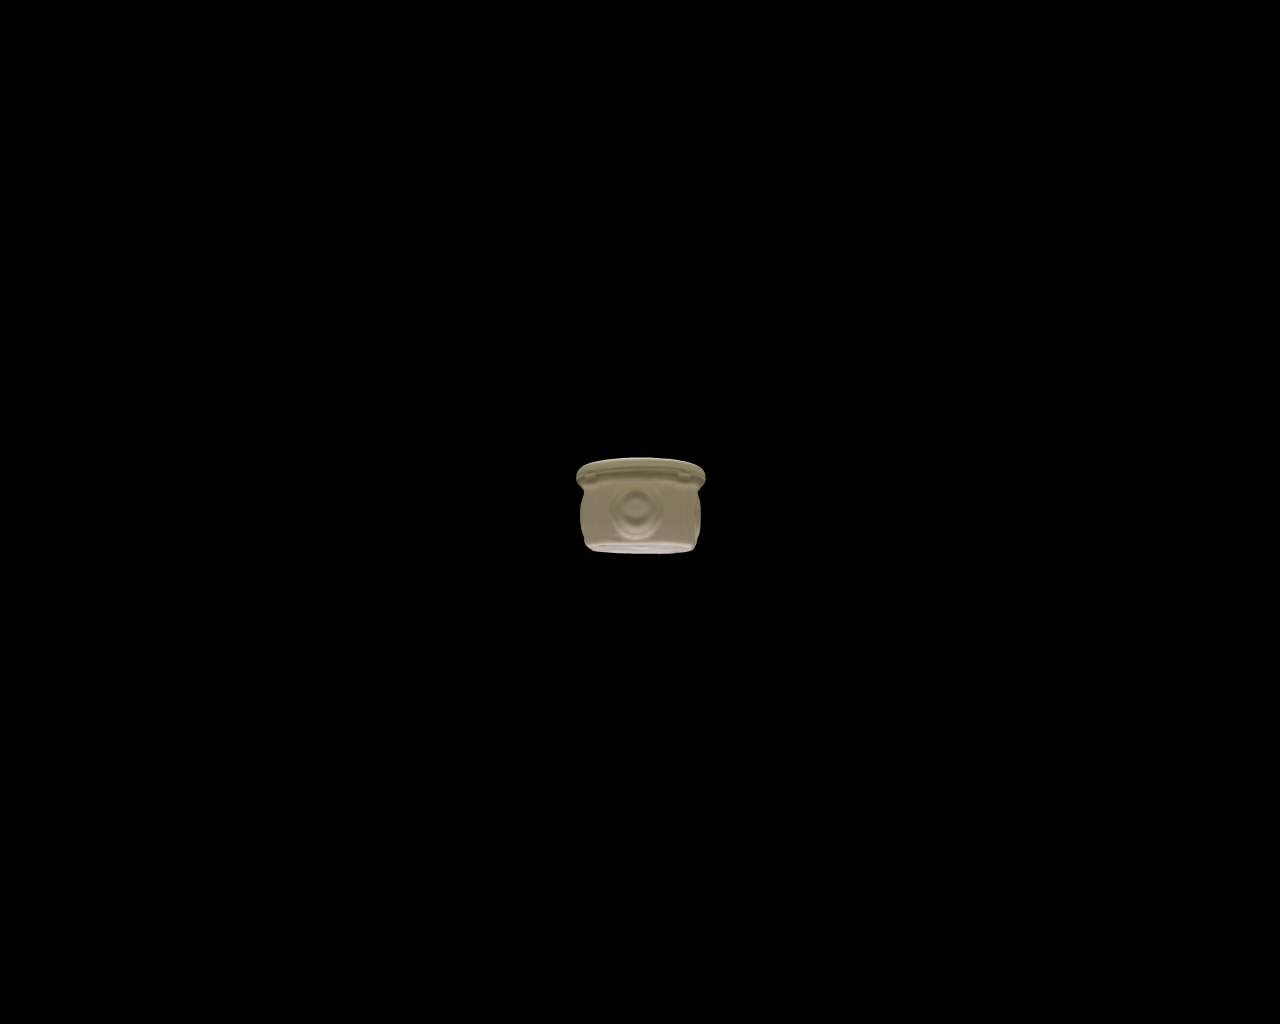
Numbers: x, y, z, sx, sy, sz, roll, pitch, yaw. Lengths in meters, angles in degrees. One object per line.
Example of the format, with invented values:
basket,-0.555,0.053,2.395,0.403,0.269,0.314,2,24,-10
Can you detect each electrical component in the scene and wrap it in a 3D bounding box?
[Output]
electrical component,0.001,-0.003,0.650,0.080,0.051,0.080,0,-7,0
